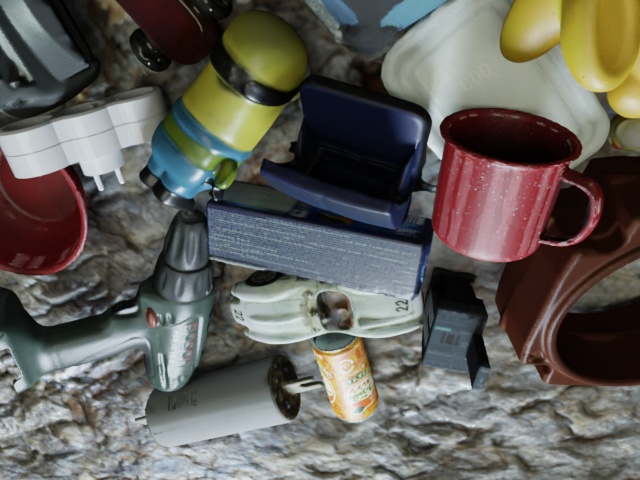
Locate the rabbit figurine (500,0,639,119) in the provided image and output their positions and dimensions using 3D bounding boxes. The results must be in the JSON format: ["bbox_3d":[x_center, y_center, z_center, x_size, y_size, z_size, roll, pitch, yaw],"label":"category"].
[{"bbox_3d":[0.182,-0.164,0.316,0.162,0.122,0.173,-46,130,8],"label":"rabbit figurine"}]

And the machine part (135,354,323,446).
[{"bbox_3d":[-0.113,0.189,0.628,0.243,0.079,0.079,-17,116,18],"label":"machine part"}]

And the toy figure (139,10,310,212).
[{"bbox_3d":[-0.079,-0.100,0.442,0.082,0.089,0.180,39,105,-19],"label":"toy figure"}]

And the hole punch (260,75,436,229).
[{"bbox_3d":[0.022,-0.052,0.432,0.142,0.092,0.115,17,159,13],"label":"hole punch"}]

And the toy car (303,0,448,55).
[{"bbox_3d":[0.062,-0.207,0.360,0.109,0.103,0.162,45,133,-13],"label":"toy car"}]

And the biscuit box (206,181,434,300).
[{"bbox_3d":[-0.001,-0.001,0.496,0.203,0.059,0.062,12,120,13],"label":"biscuit box"}]

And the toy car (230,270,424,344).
[{"bbox_3d":[0.004,0.066,0.551,0.202,0.056,0.073,-6,118,12],"label":"toy car"}]

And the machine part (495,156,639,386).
[{"bbox_3d":[0.266,0.035,0.445,0.201,0.087,0.201,1,130,-5],"label":"machine part"}]

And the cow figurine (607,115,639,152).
[{"bbox_3d":[0.288,-0.132,0.388,0.167,0.068,0.098,-25,107,17],"label":"cow figurine"}]

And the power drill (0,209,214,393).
[{"bbox_3d":[-0.213,0.072,0.551,0.207,0.086,0.231,-12,130,-22],"label":"power drill"}]

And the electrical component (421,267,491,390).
[{"bbox_3d":[0.126,0.088,0.510,0.048,0.119,0.074,10,123,3],"label":"electrical component"}]

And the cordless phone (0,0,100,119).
[{"bbox_3d":[-0.288,-0.151,0.418,0.184,0.089,0.146,-28,116,-7],"label":"cordless phone"}]

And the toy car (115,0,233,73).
[{"bbox_3d":[-0.156,-0.226,0.414,0.089,0.053,0.202,-29,115,32],"label":"toy car"}]
